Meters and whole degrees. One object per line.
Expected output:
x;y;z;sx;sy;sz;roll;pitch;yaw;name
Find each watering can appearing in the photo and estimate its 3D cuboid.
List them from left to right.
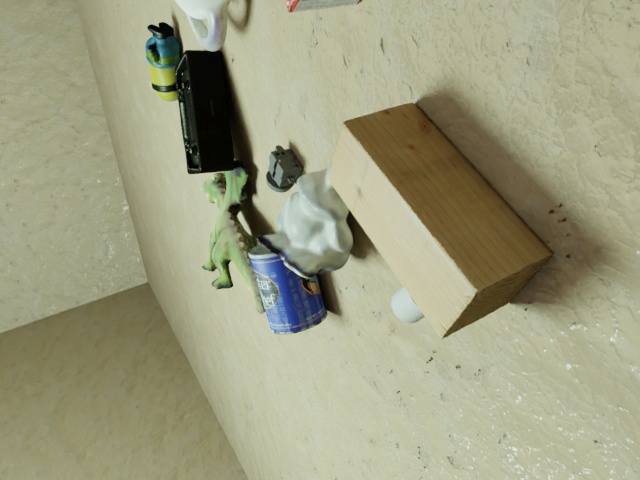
-0.196;-0.471;0.784;0.225;0.105;0.344;12;119;61;watering can

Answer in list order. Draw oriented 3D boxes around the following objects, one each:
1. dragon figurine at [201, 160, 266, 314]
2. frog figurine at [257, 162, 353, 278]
-0.172;-0.039;1.041;0.415;0.122;0.239;33;127;58;dragon figurine
0.002;-0.036;0.720;0.158;0.122;0.139;-61;32;11;frog figurine
